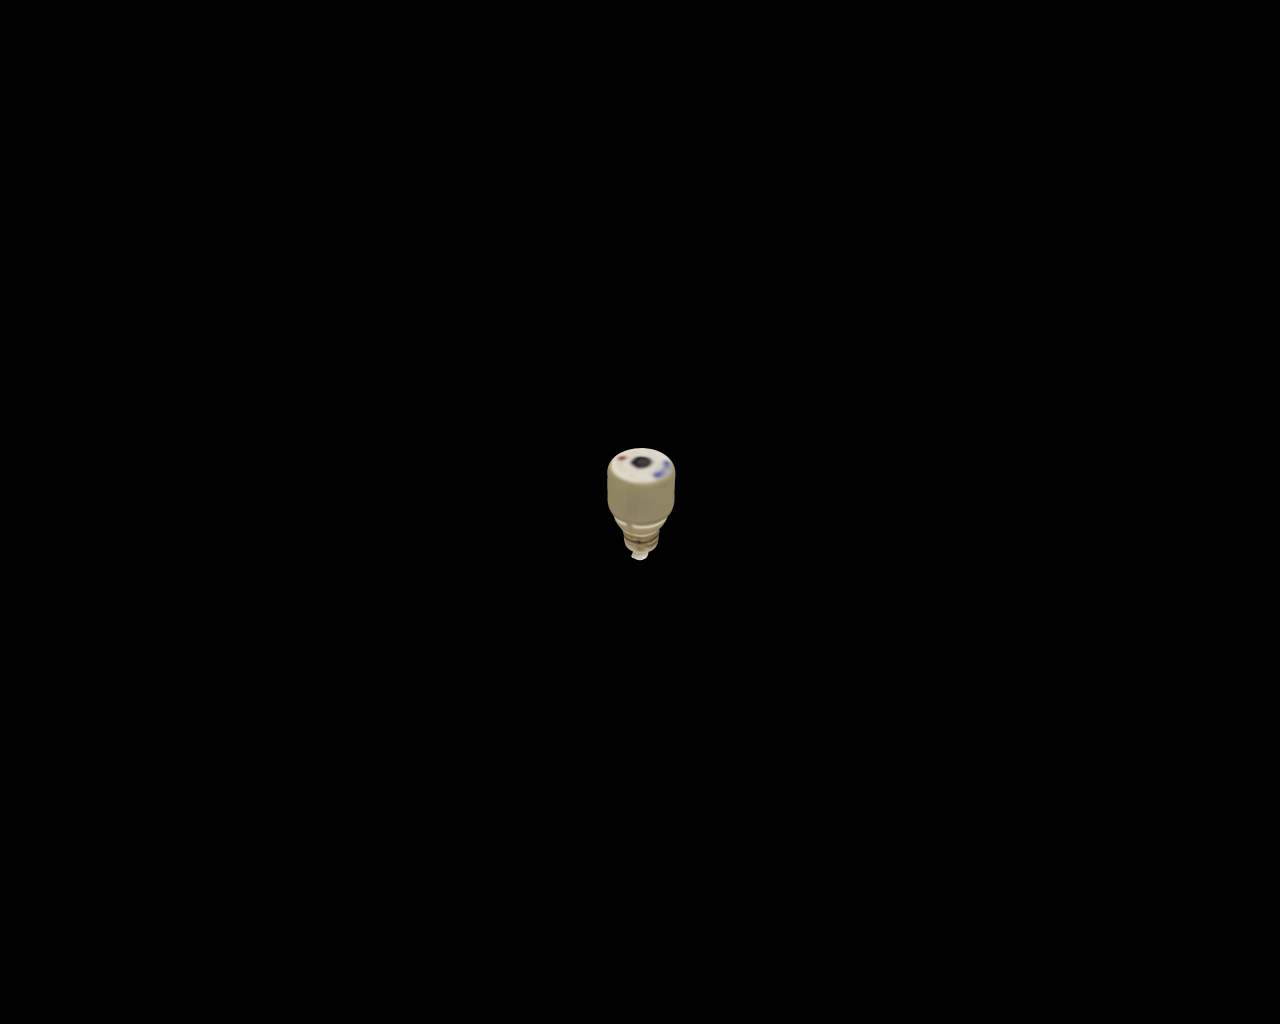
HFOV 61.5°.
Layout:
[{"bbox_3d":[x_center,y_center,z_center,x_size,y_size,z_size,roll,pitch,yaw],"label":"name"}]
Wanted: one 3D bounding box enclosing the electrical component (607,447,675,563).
[{"bbox_3d":[0.001,-0.003,0.650,0.040,0.078,0.040,0,37,0],"label":"electrical component"}]
